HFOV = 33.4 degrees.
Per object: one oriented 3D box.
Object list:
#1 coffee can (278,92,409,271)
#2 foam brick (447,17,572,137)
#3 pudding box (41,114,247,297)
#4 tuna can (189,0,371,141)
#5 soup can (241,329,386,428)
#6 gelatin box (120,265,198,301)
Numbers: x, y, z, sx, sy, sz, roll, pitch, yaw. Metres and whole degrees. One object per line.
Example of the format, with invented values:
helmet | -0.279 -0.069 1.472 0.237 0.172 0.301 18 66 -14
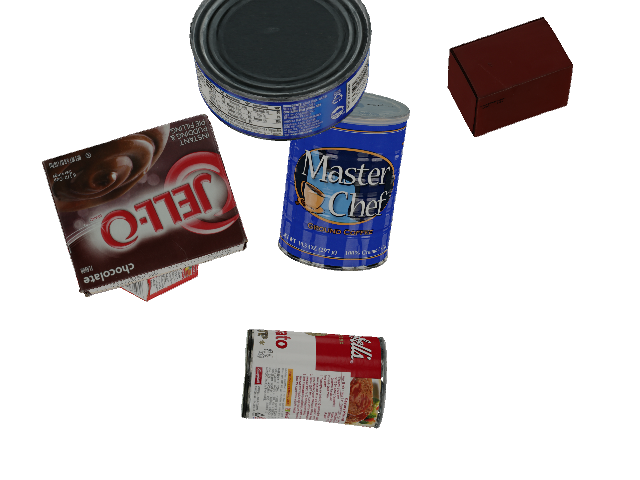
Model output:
coffee can | 0.020 -0.056 0.959 0.103 0.140 0.103 6 20 -3
foam brick | 0.141 -0.122 0.799 0.078 0.051 0.053 -19 -28 -5
pudding box | -0.113 -0.022 0.695 0.113 0.090 0.039 -18 -9 -6
tuna can | -0.018 -0.090 0.514 0.086 0.086 0.034 0 -33 1
soup can | -0.006 0.102 0.794 0.102 0.068 0.068 4 0 -4
gelatin box | -0.176 0.019 1.050 0.089 0.030 0.073 25 32 30
